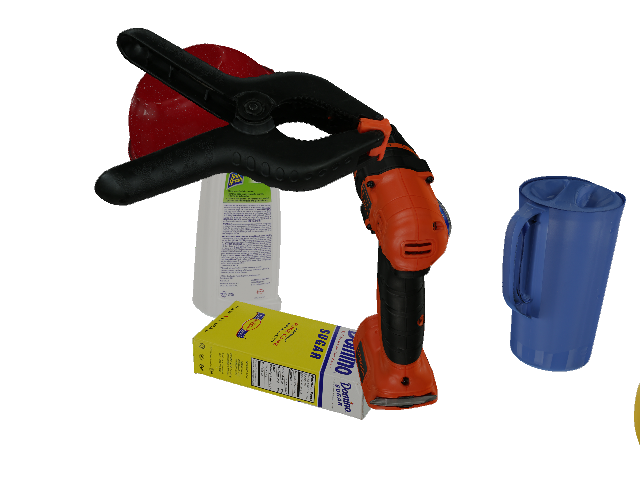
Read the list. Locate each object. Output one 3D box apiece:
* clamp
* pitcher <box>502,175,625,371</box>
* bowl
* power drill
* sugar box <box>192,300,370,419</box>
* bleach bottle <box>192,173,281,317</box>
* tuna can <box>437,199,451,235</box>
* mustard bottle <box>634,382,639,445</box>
[{"bbox_3d":[-0.047,-0.076,0.627,0.171,0.120,0.039,-1,-24,-13],"label":"clamp"},{"bbox_3d":[0.306,0.047,1.394,0.149,0.243,0.145,5,23,6],"label":"pitcher"},{"bbox_3d":[-0.120,-0.135,0.997,0.162,0.055,0.162,-18,38,14],"label":"bowl"},{"bbox_3d":[0.053,0.018,0.809,0.057,0.188,0.184,-5,30,-3],"label":"power drill"},{"bbox_3d":[-0.023,0.110,1.014,0.176,0.048,0.093,10,25,21],"label":"sugar box"},{"bbox_3d":[-0.084,-0.043,1.182,0.102,0.251,0.068,-3,19,-30],"label":"bleach bottle"},{"bbox_3d":[0.105,-0.021,1.225,0.086,0.086,0.033,0,36,48],"label":"tuna can"},{"bbox_3d":[0.206,0.099,0.528,0.096,0.058,0.191,3,39,10],"label":"mustard bottle"}]
